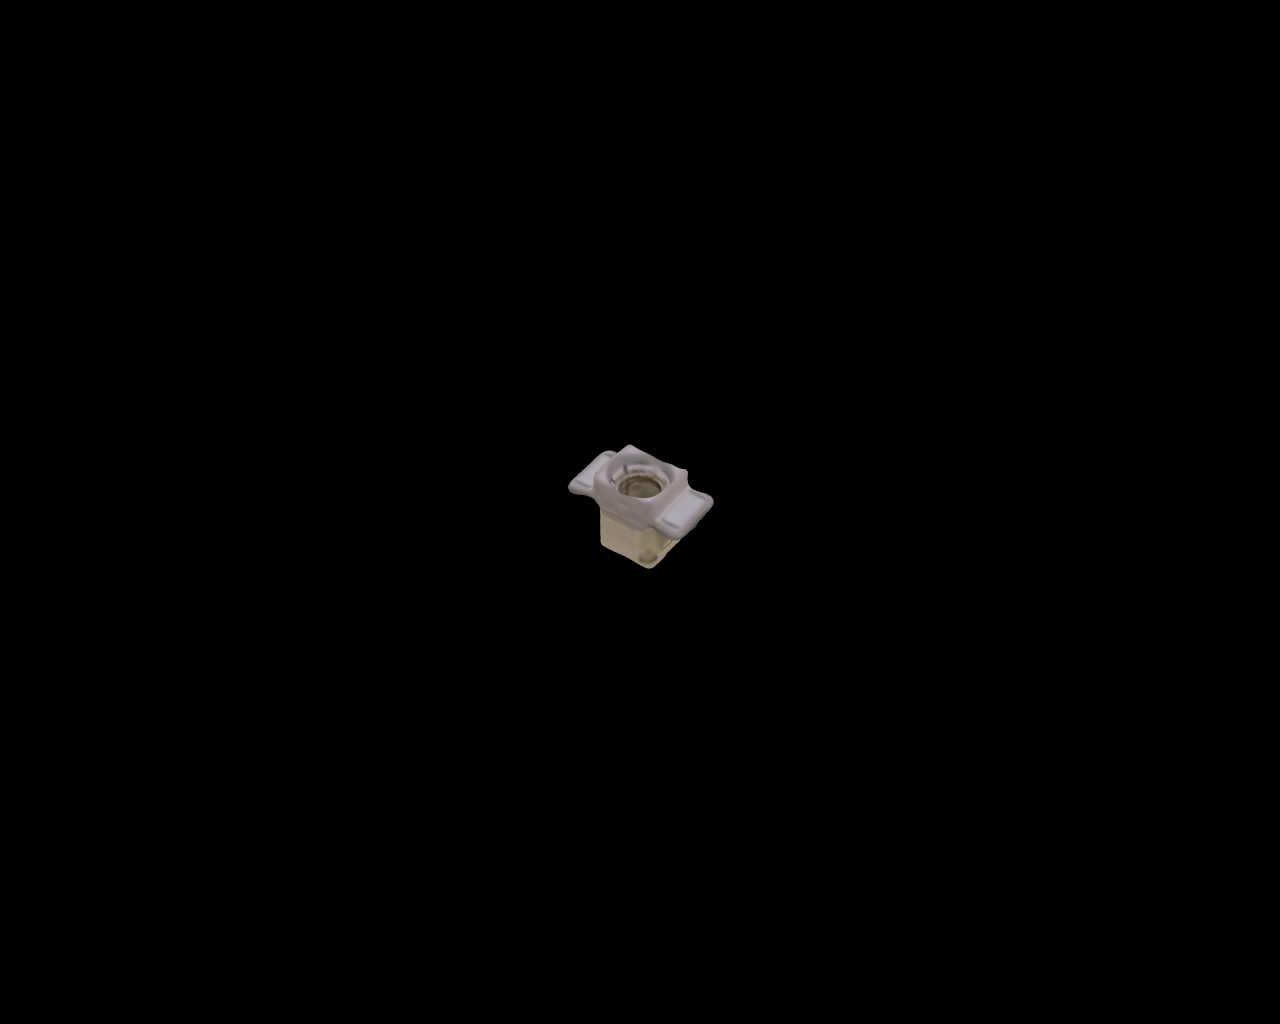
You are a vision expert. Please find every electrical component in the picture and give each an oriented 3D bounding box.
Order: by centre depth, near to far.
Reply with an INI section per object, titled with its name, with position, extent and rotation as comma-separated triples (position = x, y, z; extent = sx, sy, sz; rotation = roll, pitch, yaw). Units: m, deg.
[electrical component]
position = 0.001, -0.003, 0.650
extent = 0.081, 0.063, 0.042
rotation = 27, 50, 25
